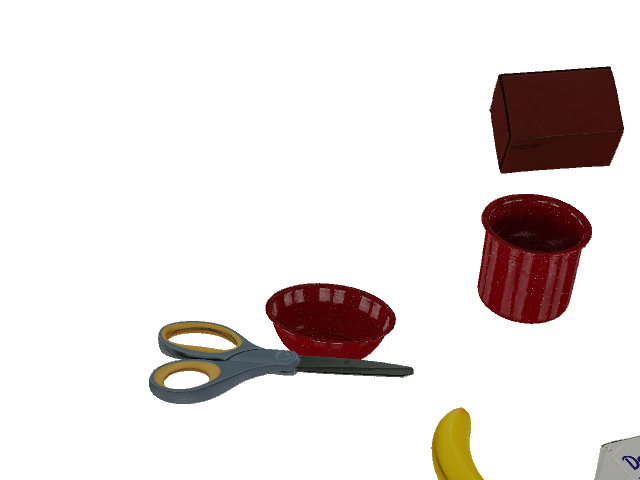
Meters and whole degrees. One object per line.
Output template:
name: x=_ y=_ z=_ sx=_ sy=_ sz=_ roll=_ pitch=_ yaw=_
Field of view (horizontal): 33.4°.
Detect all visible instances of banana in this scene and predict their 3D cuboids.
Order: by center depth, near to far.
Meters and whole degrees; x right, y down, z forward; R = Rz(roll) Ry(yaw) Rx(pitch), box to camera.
banana: x=0.141 y=0.219 z=1.009 sx=0.069 sy=0.037 sz=0.198 roll=8 pitch=22 yaw=-20

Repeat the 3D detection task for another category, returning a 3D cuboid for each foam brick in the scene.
foam brick: x=0.160 y=-0.082 z=0.727 sx=0.078 sy=0.051 sz=0.053 roll=-4 pitch=-23 yaw=0

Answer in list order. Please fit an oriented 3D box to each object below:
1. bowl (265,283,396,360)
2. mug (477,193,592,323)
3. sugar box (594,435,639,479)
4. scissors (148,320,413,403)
bowl: x=0.011 y=0.111 z=1.323 sx=0.162 sy=0.055 sz=0.162 roll=4 pitch=23 yaw=-2
mug: x=0.182 y=0.011 z=0.935 sx=0.093 sy=0.081 sz=0.117 roll=3 pitch=35 yaw=1
sugar box: x=0.189 y=0.180 z=0.501 sx=0.048 sy=0.093 sz=0.176 roll=-9 pitch=29 yaw=-21
scissors: x=-0.041 y=0.102 z=0.799 sx=0.202 sy=0.016 sz=0.096 roll=12 pitch=36 yaw=22
